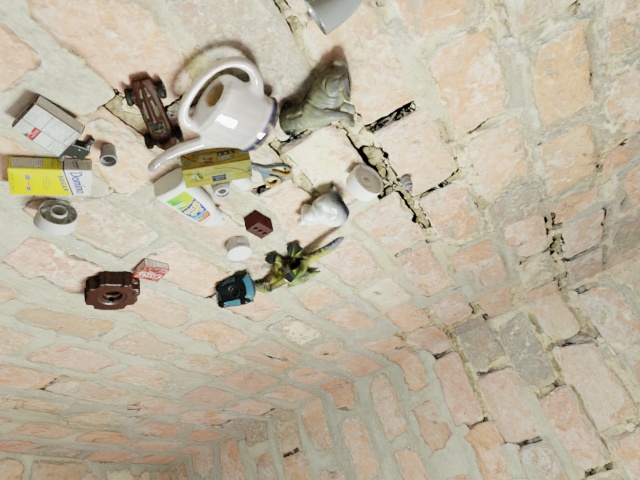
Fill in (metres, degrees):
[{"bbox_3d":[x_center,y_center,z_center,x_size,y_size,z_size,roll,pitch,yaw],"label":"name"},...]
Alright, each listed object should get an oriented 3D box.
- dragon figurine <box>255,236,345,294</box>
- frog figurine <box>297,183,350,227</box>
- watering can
[{"bbox_3d":[-0.072,0.101,1.847,0.409,0.124,0.240,-23,164,9],"label":"dragon figurine"},{"bbox_3d":[0.005,-0.080,1.582,0.159,0.124,0.136,-34,164,2],"label":"frog figurine"},{"bbox_3d":[-0.236,-0.265,1.196,0.223,0.106,0.343,18,123,-42],"label":"watering can"}]
